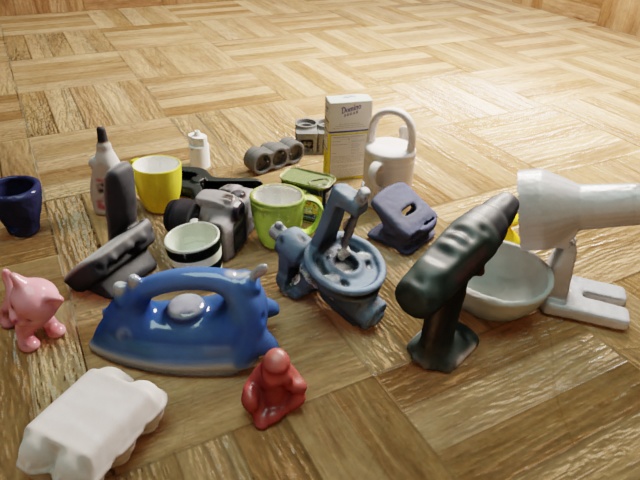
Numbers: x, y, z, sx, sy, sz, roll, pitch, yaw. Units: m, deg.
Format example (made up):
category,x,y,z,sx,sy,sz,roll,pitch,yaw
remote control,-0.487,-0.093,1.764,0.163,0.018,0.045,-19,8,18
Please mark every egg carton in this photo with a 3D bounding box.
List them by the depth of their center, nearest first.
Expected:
category,x,y,z,sx,sy,sz,roll,pitch,yaw
egg carton,-0.248,0.209,0.633,0.107,0.069,0.150,15,36,19

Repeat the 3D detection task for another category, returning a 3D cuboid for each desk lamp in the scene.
category,x,y,z,sx,sy,sz,roll,pitch,yaw
desk lamp,0.376,0.003,0.849,0.202,0.214,0.118,12,35,15

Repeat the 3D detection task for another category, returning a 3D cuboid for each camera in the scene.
category,x,y,z,sx,sy,sz,roll,pitch,yaw
camera,-0.191,-0.048,0.995,0.136,0.101,0.143,11,34,13

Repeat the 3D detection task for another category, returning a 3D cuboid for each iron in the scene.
category,x,y,z,sx,sy,sz,roll,pitch,yaw
iron,-0.182,0.091,0.749,0.258,0.141,0.118,-1,34,-5

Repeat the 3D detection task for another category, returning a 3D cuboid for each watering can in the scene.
category,x,y,z,sx,sy,sz,roll,pitch,yaw
watering can,0.136,-0.167,1.110,0.101,0.194,0.173,5,34,5

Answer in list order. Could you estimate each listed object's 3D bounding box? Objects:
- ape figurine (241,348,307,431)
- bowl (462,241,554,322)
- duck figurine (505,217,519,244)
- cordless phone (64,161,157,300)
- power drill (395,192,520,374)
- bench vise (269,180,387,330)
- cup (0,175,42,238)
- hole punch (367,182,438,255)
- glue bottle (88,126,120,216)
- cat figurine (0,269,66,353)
category,x,y,z,sx,sy,sz,roll,pitch,yaw
ape figurine,-0.054,0.169,0.684,0.078,0.092,0.076,3,33,2
bowl,0.260,0.070,0.867,0.167,0.075,0.167,2,33,-1
duck figurine,0.303,-0.025,1.003,0.104,0.086,0.077,1,33,-2
cordless phone,-0.324,-0.018,0.867,0.094,0.185,0.148,14,35,17
power drill,0.179,0.062,0.754,0.075,0.208,0.230,27,41,33
bench vise,0.003,0.009,0.813,0.207,0.220,0.122,14,35,18
cup,-0.530,-0.048,0.981,0.118,0.095,0.091,-25,42,-34
hole punch,0.150,-0.041,1.014,0.100,0.091,0.109,26,40,32
glue bottle,-0.382,-0.123,1.033,0.078,0.173,0.037,3,33,2
cat figurine,-0.393,0.082,0.772,0.127,0.118,0.067,28,41,34
